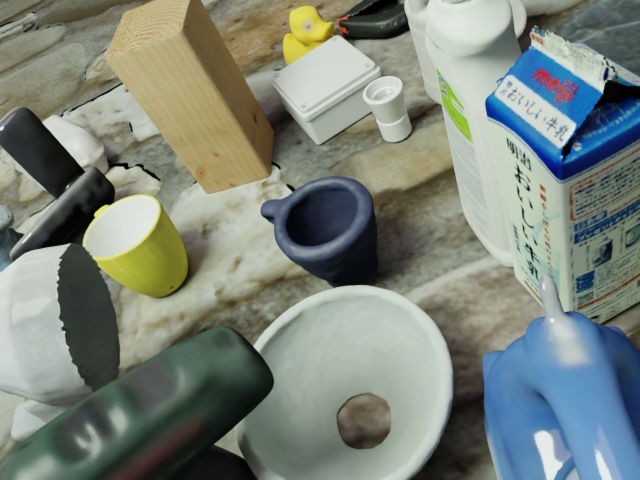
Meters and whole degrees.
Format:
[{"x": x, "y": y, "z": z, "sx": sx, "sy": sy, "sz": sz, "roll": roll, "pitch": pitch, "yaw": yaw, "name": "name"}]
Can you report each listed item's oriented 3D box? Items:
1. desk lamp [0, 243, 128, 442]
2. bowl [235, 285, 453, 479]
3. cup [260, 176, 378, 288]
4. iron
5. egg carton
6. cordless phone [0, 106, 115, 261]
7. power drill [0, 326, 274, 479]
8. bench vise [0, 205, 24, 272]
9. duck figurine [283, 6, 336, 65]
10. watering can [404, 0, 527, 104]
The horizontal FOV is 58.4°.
[{"x": -0.236, "y": 0.114, "z": 0.470, "sx": 0.203, "sy": 0.214, "sz": 0.117, "roll": -23, "pitch": 47, "yaw": 7, "name": "desk lamp"}, {"x": 0.024, "y": 0.122, "z": 0.433, "sx": 0.167, "sy": 0.075, "sz": 0.167, "roll": -13, "pitch": 49, "yaw": 16, "name": "bowl"}, {"x": 0.005, "y": 0.002, "z": 0.528, "sx": 0.117, "sy": 0.095, "sz": 0.092, "roll": 12, "pitch": 59, "yaw": 33, "name": "cup"}, {"x": 0.158, "y": 0.147, "z": 0.301, "sx": 0.118, "sy": 0.142, "sz": 0.258, "roll": -17, "pitch": 48, "yaw": 13, "name": "iron"}, {"x": -0.376, "y": -0.121, "z": 0.832, "sx": 0.149, "sy": 0.070, "sz": 0.107, "roll": 25, "pitch": 67, "yaw": 38, "name": "egg carton"}, {"x": -0.333, "y": -0.052, "z": 0.674, "sx": 0.093, "sy": 0.186, "sz": 0.148, "roll": 15, "pitch": 61, "yaw": 34, "name": "cordless phone"}, {"x": -0.108, "y": 0.169, "z": 0.365, "sx": 0.230, "sy": 0.209, "sz": 0.075, "roll": -44, "pitch": 48, "yaw": -13, "name": "power drill"}, {"x": -0.485, "y": -0.021, "z": 0.697, "sx": 0.207, "sy": 0.220, "sz": 0.121, "roll": -31, "pitch": 46, "yaw": -1, "name": "bench vise"}, {"x": -0.014, "y": -0.274, "z": 0.773, "sx": 0.104, "sy": 0.086, "sz": 0.077, "roll": 22, "pitch": 65, "yaw": 37, "name": "duck figurine"}, {"x": 0.145, "y": -0.243, "z": 0.595, "sx": 0.172, "sy": 0.195, "sz": 0.101, "roll": 24, "pitch": 66, "yaw": 38, "name": "watering can"}]
